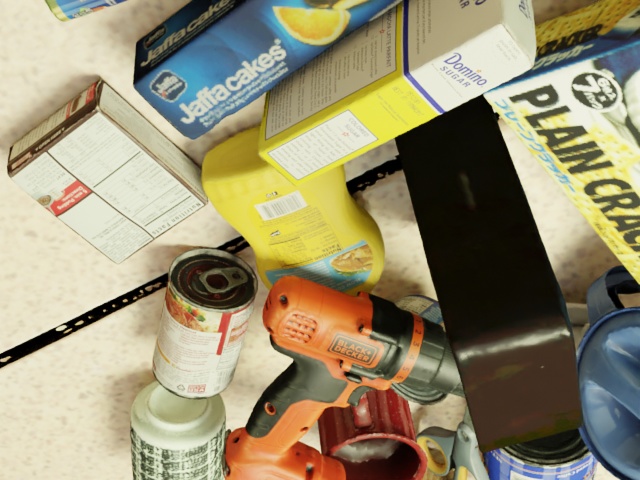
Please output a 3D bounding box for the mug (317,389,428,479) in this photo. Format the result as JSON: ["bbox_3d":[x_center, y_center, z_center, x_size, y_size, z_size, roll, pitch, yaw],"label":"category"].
[{"bbox_3d":[0.037,0.157,0.908,0.093,0.081,0.117,-13,131,4],"label":"mug"}]

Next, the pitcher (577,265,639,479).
[{"bbox_3d":[0.320,0.100,0.839,0.242,0.145,0.149,-3,102,-35],"label":"pitcher"}]

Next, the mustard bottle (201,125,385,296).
[{"bbox_3d":[-0.005,0.001,0.784,0.096,0.058,0.191,-19,130,12],"label":"mustard bottle"}]

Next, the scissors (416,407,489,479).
[{"bbox_3d":[0.112,0.157,0.906,0.016,0.096,0.202,-32,132,-27],"label":"scissors"}]

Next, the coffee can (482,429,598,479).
[{"bbox_3d":[0.193,0.198,0.945,0.103,0.103,0.140,-7,133,-1],"label":"coffee can"}]

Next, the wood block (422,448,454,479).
[{"bbox_3d":[0.040,0.288,1.017,0.090,0.090,0.206,19,126,-22],"label":"wood block"}]

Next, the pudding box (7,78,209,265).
[{"bbox_3d":[-0.146,-0.044,0.743,0.090,0.039,0.113,-33,128,19],"label":"pudding box"}]

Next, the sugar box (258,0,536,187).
[{"bbox_3d":[0.044,-0.108,0.650,0.176,0.093,0.048,-22,134,30],"label":"sugar box"}]

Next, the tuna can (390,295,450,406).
[{"bbox_3d":[0.080,0.087,0.854,0.033,0.086,0.086,-33,145,-39],"label":"tuna can"}]

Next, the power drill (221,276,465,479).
[{"bbox_3d":[0.020,0.125,0.804,0.184,0.057,0.188,22,117,-11],"label":"power drill"}]

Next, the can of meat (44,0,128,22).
[{"bbox_3d":[-0.112,-0.173,0.595,0.084,0.102,0.057,-16,130,9],"label":"can of meat"}]

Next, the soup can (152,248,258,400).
[{"bbox_3d":[-0.090,0.066,0.824,0.068,0.068,0.102,7,130,-13],"label":"soup can"}]
